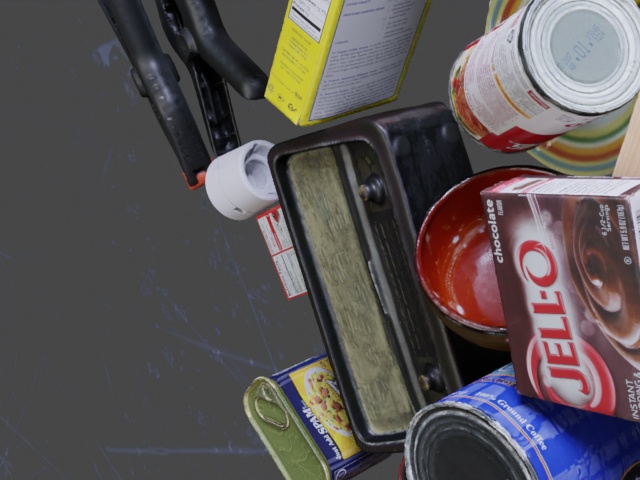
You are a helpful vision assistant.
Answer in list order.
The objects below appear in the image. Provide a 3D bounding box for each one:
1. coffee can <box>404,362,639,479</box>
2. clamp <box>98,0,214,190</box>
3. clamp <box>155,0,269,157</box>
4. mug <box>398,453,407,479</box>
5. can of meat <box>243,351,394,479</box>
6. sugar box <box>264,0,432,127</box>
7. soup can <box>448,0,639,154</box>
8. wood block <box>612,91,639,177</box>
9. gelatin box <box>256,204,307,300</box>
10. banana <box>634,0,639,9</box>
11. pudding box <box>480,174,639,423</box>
[{"bbox_3d":[0.133,0.115,0.611,0.103,0.140,0.103,27,126,43],"label":"coffee can"},{"bbox_3d":[-0.142,-0.144,0.903,0.210,0.036,0.165,66,173,-13],"label":"clamp"},{"bbox_3d":[-0.094,-0.149,0.861,0.171,0.039,0.120,61,149,21],"label":"clamp"},{"bbox_3d":[0.098,0.182,0.733,0.117,0.093,0.081,31,124,46],"label":"mug"},{"bbox_3d":[0.003,0.141,0.835,0.102,0.083,0.058,55,142,18],"label":"can of meat"},{"bbox_3d":[0.029,-0.158,0.654,0.048,0.093,0.176,43,135,29],"label":"sugar box"},{"bbox_3d":[0.113,-0.085,0.537,0.102,0.068,0.068,156,93,-77],"label":"soup can"},{"bbox_3d":[0.201,-0.034,0.498,0.091,0.090,0.206,37,133,36],"label":"wood block"},{"bbox_3d":[-0.006,0.001,0.826,0.089,0.030,0.073,-24,88,54],"label":"gelatin box"},{"bbox_3d":[0.103,-0.166,0.542,0.198,0.037,0.069,37,166,21],"label":"banana"},{"bbox_3d":[0.129,0.026,0.509,0.090,0.039,0.113,5,110,53],"label":"pudding box"}]
